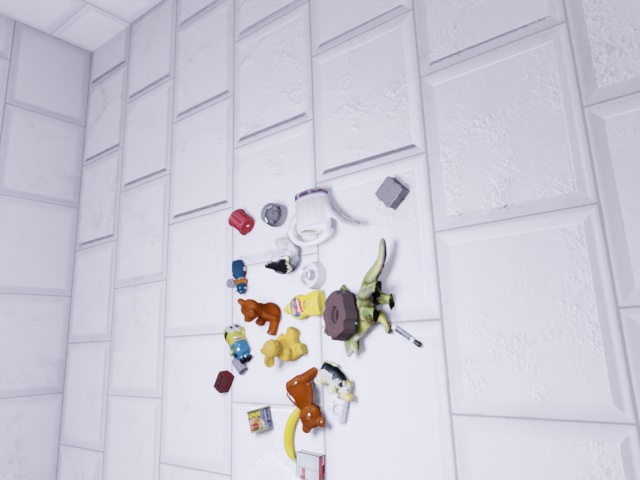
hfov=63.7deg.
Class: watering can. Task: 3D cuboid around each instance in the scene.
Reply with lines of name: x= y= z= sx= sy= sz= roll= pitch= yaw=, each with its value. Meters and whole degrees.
watering can: x=0.006 y=-0.099 z=1.974 sx=0.344 sy=0.103 sz=0.227 roll=-17 pitch=69 yaw=36

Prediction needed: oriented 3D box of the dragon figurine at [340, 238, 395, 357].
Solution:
dragon figurine: x=0.140 y=0.202 z=1.807 sx=0.242 sy=0.121 sz=0.414 roll=-6 pitch=76 yaw=47

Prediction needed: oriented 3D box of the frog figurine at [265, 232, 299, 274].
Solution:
frog figurine: x=-0.142 y=0.056 z=2.085 sx=0.135 sy=0.122 sz=0.163 roll=-43 pitch=21 yaw=35
